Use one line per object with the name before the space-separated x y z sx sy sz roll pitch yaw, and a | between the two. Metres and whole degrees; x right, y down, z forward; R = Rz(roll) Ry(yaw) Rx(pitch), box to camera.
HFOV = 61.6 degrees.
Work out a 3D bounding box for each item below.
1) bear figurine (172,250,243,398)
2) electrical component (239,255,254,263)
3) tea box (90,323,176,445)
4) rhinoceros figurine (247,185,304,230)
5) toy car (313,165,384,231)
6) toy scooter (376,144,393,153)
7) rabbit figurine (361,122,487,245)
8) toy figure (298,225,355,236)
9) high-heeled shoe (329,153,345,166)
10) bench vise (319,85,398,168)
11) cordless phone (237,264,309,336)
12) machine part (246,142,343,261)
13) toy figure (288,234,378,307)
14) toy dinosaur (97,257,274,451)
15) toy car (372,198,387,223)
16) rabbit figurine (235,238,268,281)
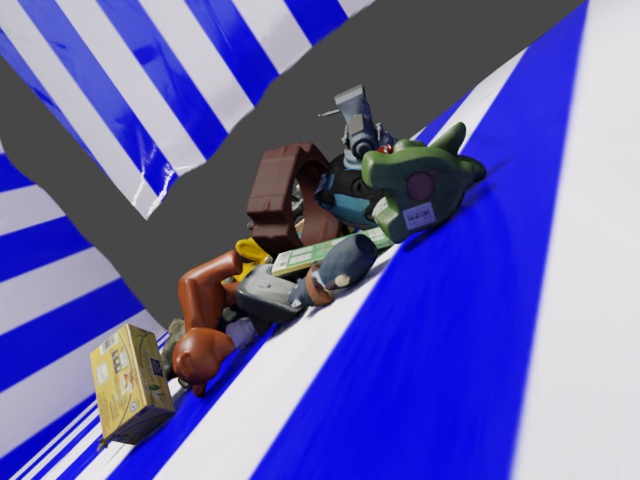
bear figurine | -0.165 0.130 0.832 0.132 0.120 0.196 -17 45 1
electrical component | -0.142 0.062 1.369 0.134 0.115 0.058 -39 1 13
tea box | -0.313 0.235 0.889 0.098 0.170 0.068 -38 -39 11
rhinoceros figurine | -0.081 -0.063 1.233 0.190 0.073 0.112 -44 7 -40
toy car | 0.073 -0.064 0.948 0.102 0.162 0.109 79 -156 -50
toy scooter | 0.140 -0.137 1.013 0.184 0.075 0.135 -18 -21 -25
rabbit figurine | 0.130 -0.095 0.715 0.159 0.121 0.170 -27 17 9
toy figure | 0.000 0.000 1.112 0.180 0.082 0.089 -35 20 -34
high-heeled shoe | 0.072 -0.129 1.285 0.249 0.086 0.145 -15 -35 -39
bench vise | 0.104 -0.197 1.147 0.129 0.240 0.224 -27 34 6
cordless phone | -0.026 0.062 0.838 0.184 0.088 0.146 -24 10 16
machine part | -0.038 -0.058 0.977 0.087 0.201 0.201 -1 61 29
toy figure | 0.014 0.051 0.733 0.154 0.058 0.064 -42 -3 35
toy dinosaur | -0.237 0.196 1.026 0.471 0.105 0.198 -48 11 -14
toy car | 0.155 -0.085 0.862 0.202 0.056 0.073 -45 8 -40
rabbit figurine | -0.143 0.072 1.258 0.173 0.162 0.122 -20 -2 15
